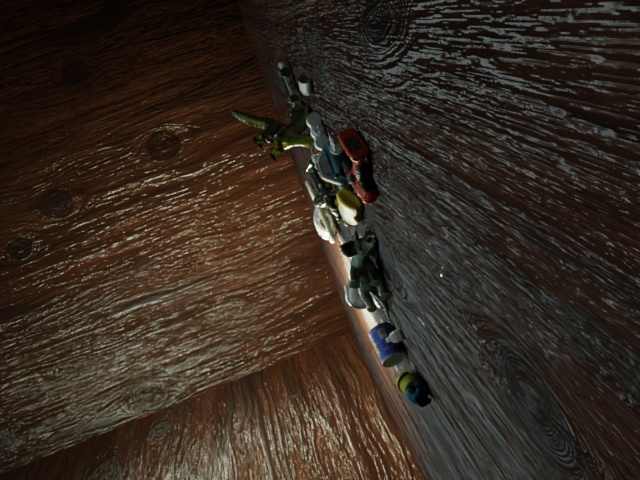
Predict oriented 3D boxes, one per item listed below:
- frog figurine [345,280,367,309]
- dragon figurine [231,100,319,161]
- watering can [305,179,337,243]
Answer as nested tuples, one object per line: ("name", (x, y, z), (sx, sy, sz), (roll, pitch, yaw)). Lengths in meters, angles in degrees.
("frog figurine", (0.173, 0.198, 2.114), (0.138, 0.157, 0.124), (21, 23, 19))
("dragon figurine", (-0.142, -0.454, 2.031), (0.245, 0.414, 0.120), (-41, -17, -13))
("watering can", (0.008, -0.133, 2.634), (0.104, 0.352, 0.221), (-22, -18, -3))
